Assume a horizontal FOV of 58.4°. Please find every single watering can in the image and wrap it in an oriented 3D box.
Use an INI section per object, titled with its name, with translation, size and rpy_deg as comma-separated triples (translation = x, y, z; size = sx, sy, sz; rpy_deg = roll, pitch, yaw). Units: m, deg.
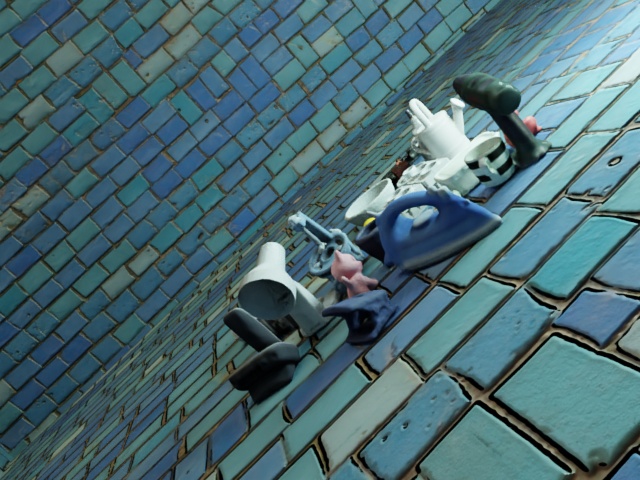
[watering can]
translation = 0.317, -0.312, 1.557
size = 0.173, 0.194, 0.101
rpy_deg = -41, 12, 8

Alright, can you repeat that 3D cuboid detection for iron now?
[iron]
translation = 0.205, -0.042, 1.097
size = 0.257, 0.141, 0.119
rpy_deg = -29, 18, 48

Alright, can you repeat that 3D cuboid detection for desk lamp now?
[desk lamp]
translation = -0.070, 0.114, 1.266
size = 0.117, 0.214, 0.203
rpy_deg = -37, 13, 26

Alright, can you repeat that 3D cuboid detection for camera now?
[camera]
translation = -0.123, 0.192, 1.438
size = 0.137, 0.101, 0.143
rpy_deg = -44, 12, -6

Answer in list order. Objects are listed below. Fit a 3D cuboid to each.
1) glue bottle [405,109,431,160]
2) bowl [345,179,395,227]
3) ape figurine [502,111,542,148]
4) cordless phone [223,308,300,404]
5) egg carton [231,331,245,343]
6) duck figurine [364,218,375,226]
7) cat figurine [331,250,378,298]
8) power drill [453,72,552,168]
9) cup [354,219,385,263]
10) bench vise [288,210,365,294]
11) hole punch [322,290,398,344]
[glue bottle]
translation = 0.300, -0.306, 1.640
size = 0.078, 0.173, 0.037
rpy_deg = -41, 12, 8
[bowl]
translation = 0.153, -0.090, 1.601
size = 0.167, 0.075, 0.167
rpy_deg = -40, 12, 11
[ape figurine]
translation = 0.425, -0.254, 1.252
size = 0.076, 0.092, 0.077
rpy_deg = -43, 12, -2
[cordless phone]
translation = -0.147, 0.229, 1.180
size = 0.147, 0.185, 0.094
rpy_deg = -39, 13, 16
[egg carton]
translation = -0.186, 0.220, 1.622
size = 0.150, 0.069, 0.107
rpy_deg = -42, 12, 4
[duck figurine]
translation = 0.137, -0.015, 1.358
size = 0.077, 0.086, 0.104
rpy_deg = -46, 12, -15
[cat figurine]
translation = 0.062, 0.076, 1.204
size = 0.067, 0.118, 0.128
rpy_deg = -39, 12, 15
[power drill]
translation = 0.363, -0.250, 1.155
size = 0.075, 0.208, 0.229
rpy_deg = -41, 12, 6
[cup]
translation = 0.146, 0.002, 1.251
size = 0.117, 0.095, 0.092
rpy_deg = -32, 16, 40
[bench vise]
translation = 0.004, 0.013, 1.368
size = 0.121, 0.220, 0.207
rpy_deg = -42, 12, 3
[hole punch]
translation = 0.071, 0.128, 1.059
size = 0.101, 0.091, 0.108
rpy_deg = -50, 14, -29
